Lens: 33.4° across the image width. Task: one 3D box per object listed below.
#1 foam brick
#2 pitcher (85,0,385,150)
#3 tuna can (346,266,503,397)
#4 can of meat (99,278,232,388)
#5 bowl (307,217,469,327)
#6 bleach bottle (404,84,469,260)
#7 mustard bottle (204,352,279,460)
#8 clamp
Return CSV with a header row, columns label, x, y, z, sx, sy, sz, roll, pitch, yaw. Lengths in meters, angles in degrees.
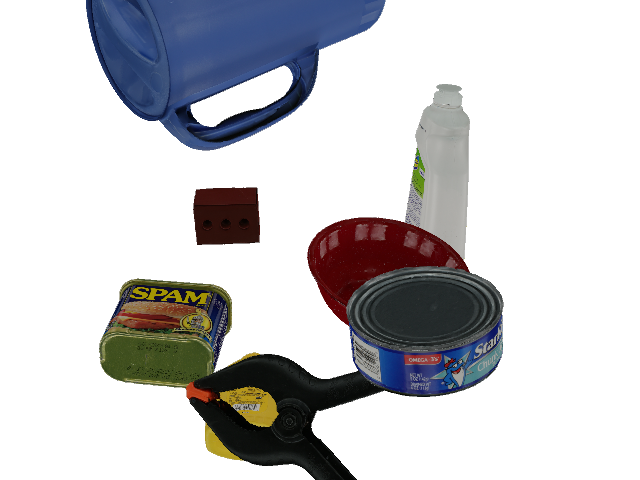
label,x,y,z,sx,sy,sz,roll,pitch,yaw
foam brick,-0.113,-0.030,1.285,0.078,0.053,0.051,-2,27,0
pitcher,-0.061,-0.189,0.907,0.242,0.149,0.145,-24,44,-29
tuna can,0.058,0.049,0.592,0.086,0.034,0.086,-5,28,3
can of meat,-0.133,0.080,0.920,0.102,0.057,0.084,5,29,4
bowl,0.062,0.046,1.036,0.162,0.055,0.162,8,36,-6
bleach bottle,0.133,-0.048,1.201,0.068,0.251,0.102,-1,24,-12
mustard bottle,-0.088,0.196,1.335,0.096,0.058,0.191,-2,25,1
clamp,-0.013,0.137,0.757,0.172,0.120,0.039,4,-8,17
